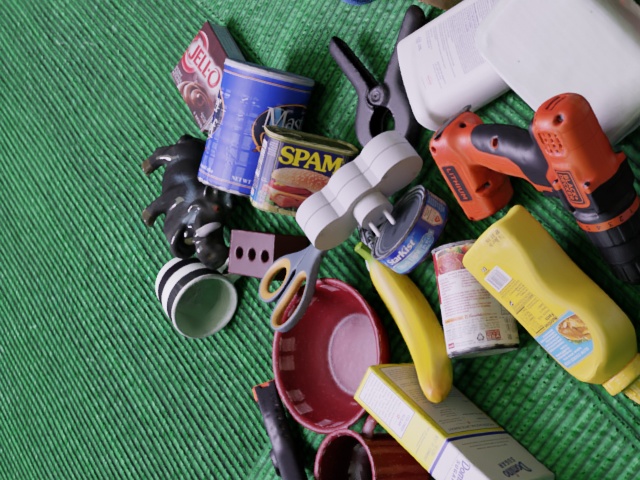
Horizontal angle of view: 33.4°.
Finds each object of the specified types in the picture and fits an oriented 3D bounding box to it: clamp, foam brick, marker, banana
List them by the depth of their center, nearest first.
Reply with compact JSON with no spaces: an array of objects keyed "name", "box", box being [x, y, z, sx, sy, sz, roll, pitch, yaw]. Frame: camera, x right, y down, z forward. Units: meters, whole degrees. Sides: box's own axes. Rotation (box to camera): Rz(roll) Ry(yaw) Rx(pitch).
[{"name":"banana","box":[0.089,0.085,1.038,0.037,0.069,0.198,-51,45,26]},{"name":"clamp","box":[0.059,-0.152,1.116,0.120,0.039,0.171,-3,85,46]},{"name":"marker","box":[0.052,0.002,1.124,0.020,0.020,0.121,-30,66,40]},{"name":"clamp","box":[-0.030,0.244,1.145,0.210,0.036,0.164,-115,8,-47]},{"name":"foam brick","box":[-0.059,0.017,1.213,0.078,0.051,0.053,6,91,45]}]

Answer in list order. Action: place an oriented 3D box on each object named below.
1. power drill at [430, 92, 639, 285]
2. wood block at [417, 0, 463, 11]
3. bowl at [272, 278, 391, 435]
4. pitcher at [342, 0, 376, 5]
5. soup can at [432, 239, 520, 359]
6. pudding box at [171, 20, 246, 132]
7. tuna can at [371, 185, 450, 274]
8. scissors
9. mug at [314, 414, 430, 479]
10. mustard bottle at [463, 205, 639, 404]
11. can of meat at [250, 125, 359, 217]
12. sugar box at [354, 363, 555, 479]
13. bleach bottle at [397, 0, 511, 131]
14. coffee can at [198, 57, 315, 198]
[{"name":"power drill","box":[0.192,-0.046,0.920,0.188,0.057,0.184,12,138,56]},{"name":"wood block","box":[0.125,-0.336,1.030,0.091,0.090,0.206,38,113,40]},{"name":"bowl","box":[0.022,0.121,1.118,0.162,0.055,0.162,-5,83,45]},{"name":"pitcher","box":[-0.012,-0.354,1.156,0.243,0.144,0.149,38,125,37]},{"name":"soup can","box":[0.145,0.055,0.991,0.069,0.068,0.102,-18,75,43]},{"name":"pudding box","box":[-0.131,-0.199,1.314,0.090,0.039,0.113,-51,54,30]},{"name":"tuna can","box":[0.089,-0.009,1.047,0.086,0.033,0.086,-52,15,20]},{"name":"scissors","box":[-0.007,0.001,1.129,0.096,0.016,0.202,24,88,54]},{"name":"mug","box":[0.057,0.221,1.051,0.093,0.081,0.117,22,102,51]},{"name":"mustard bottle","box":[0.209,0.062,0.903,0.192,0.058,0.096,48,155,10]},{"name":"can of meat","box":[-0.019,-0.070,1.146,0.057,0.102,0.084,-124,47,-69]},{"name":"sugar box","box":[0.121,0.181,0.985,0.176,0.093,0.048,44,118,39]},{"name":"bleach bottle","box":[0.188,-0.195,0.973,0.251,0.067,0.102,-26,71,38]},{"name":"coffee can","box":[-0.073,-0.125,1.203,0.103,0.102,0.140,25,104,44]}]
